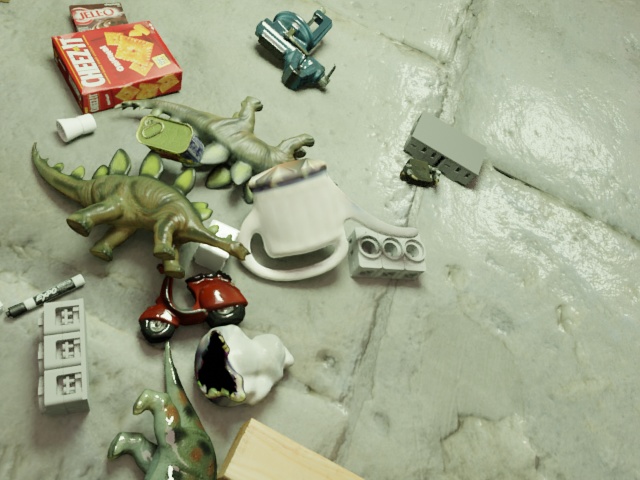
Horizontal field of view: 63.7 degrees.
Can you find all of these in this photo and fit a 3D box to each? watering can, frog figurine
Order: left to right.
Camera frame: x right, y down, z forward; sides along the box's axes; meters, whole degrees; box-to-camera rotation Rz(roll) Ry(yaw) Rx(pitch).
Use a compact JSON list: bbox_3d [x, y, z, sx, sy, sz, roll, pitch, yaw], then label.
[{"bbox_3d":[-0.127,0.204,0.866,0.139,0.121,0.159,48,21,19],"label":"frog figurine"},{"bbox_3d":[0.003,-0.050,0.986,0.348,0.105,0.222,-16,100,-5],"label":"watering can"}]
